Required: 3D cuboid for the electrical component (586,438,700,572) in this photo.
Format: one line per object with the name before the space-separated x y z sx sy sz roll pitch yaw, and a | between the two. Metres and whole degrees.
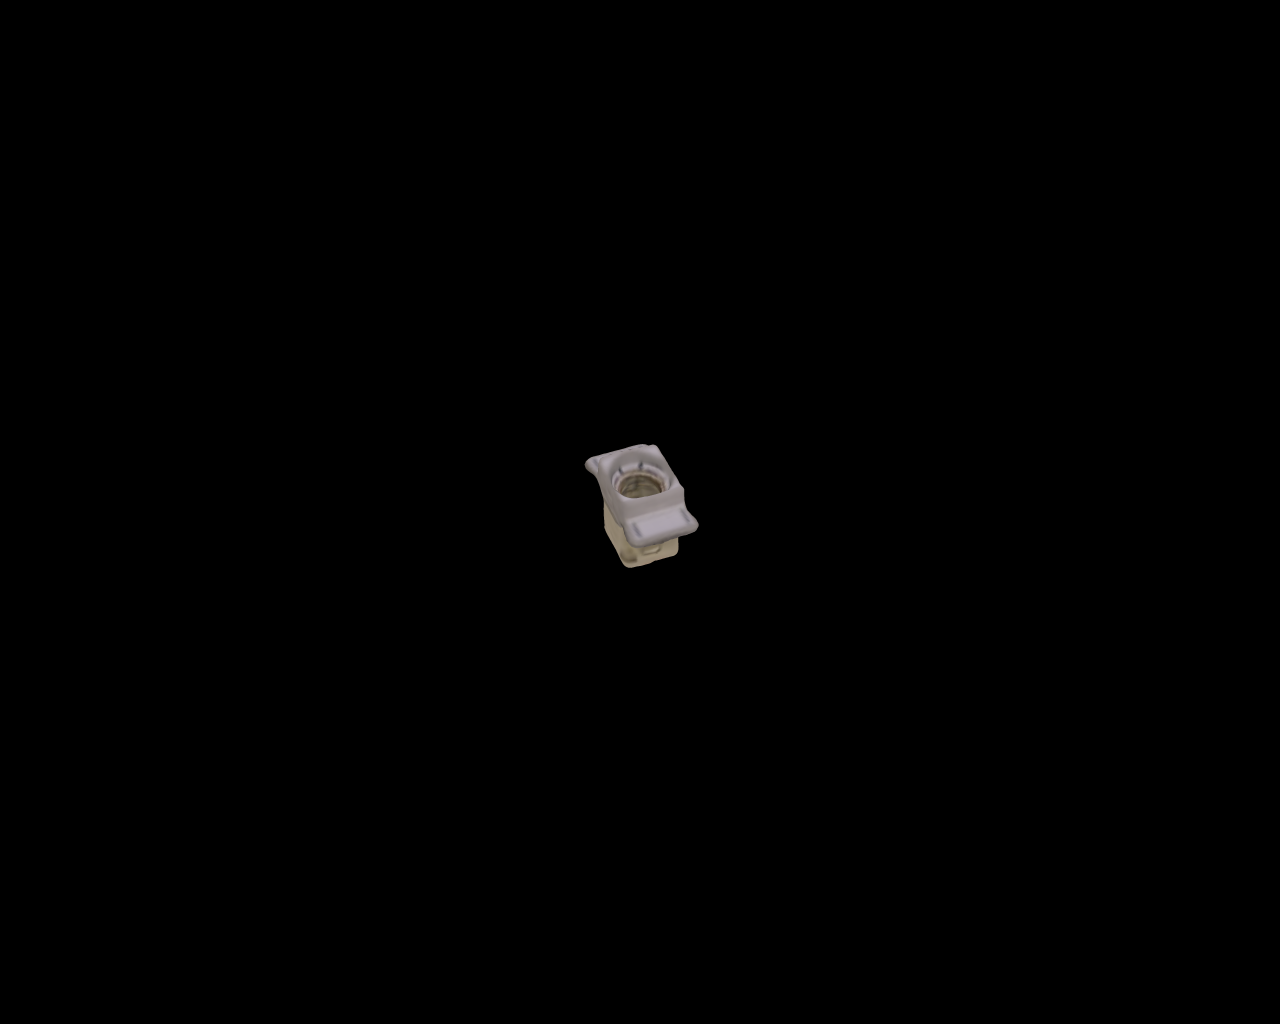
electrical component | 0.001 -0.003 0.650 0.042 0.063 0.081 -15 47 -15
